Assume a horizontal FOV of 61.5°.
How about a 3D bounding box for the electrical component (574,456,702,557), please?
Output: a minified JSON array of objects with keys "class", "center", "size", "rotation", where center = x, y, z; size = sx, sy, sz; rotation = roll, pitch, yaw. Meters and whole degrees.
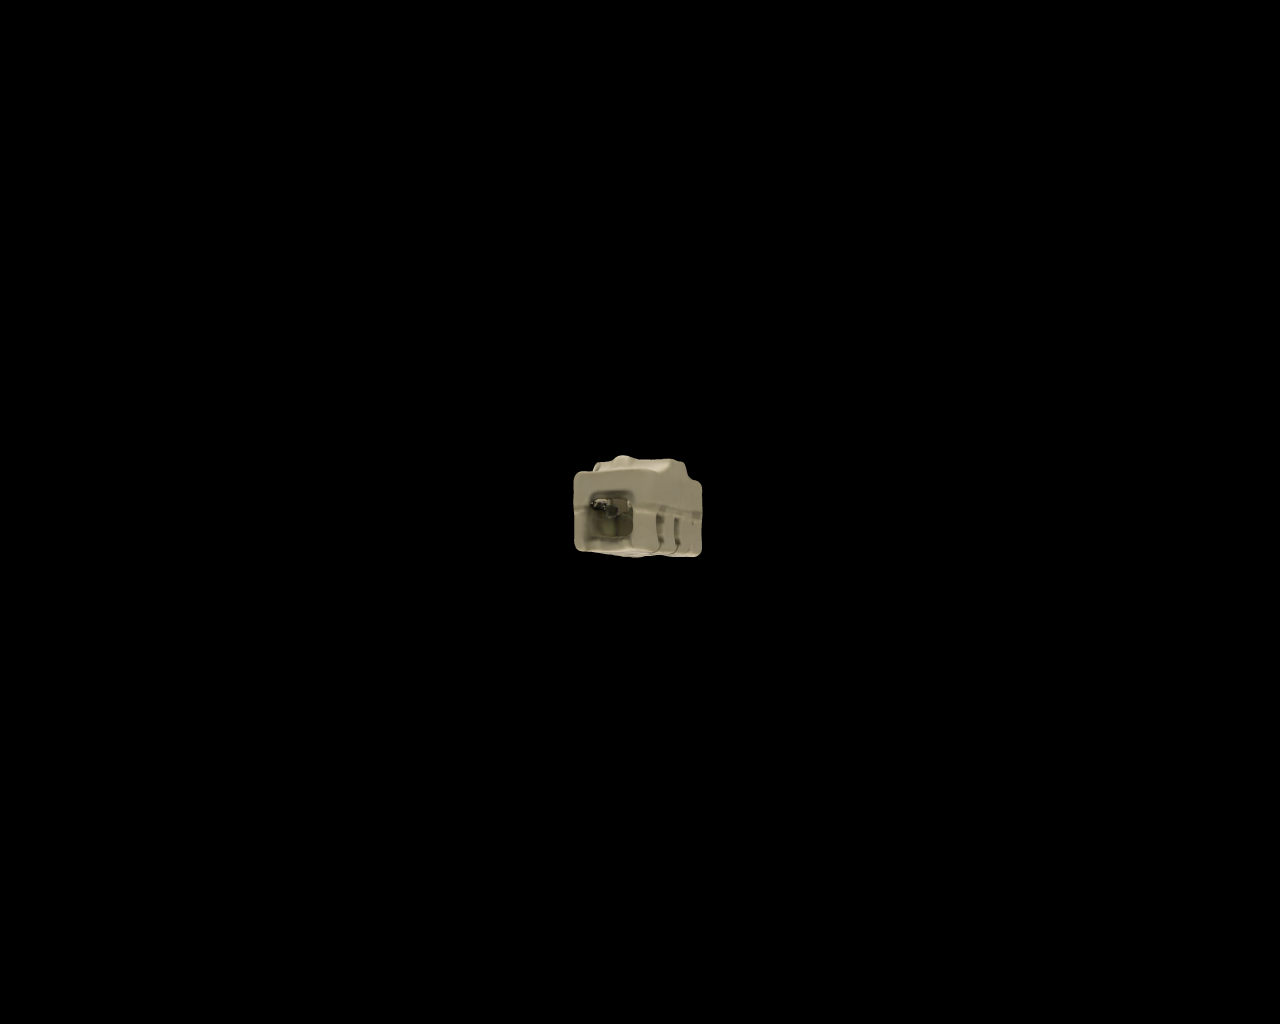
[{"class":"electrical component","center":[0.001,-0.003,0.650],"size":[0.050,0.055,0.089],"rotation":[-2,-5,24]}]
